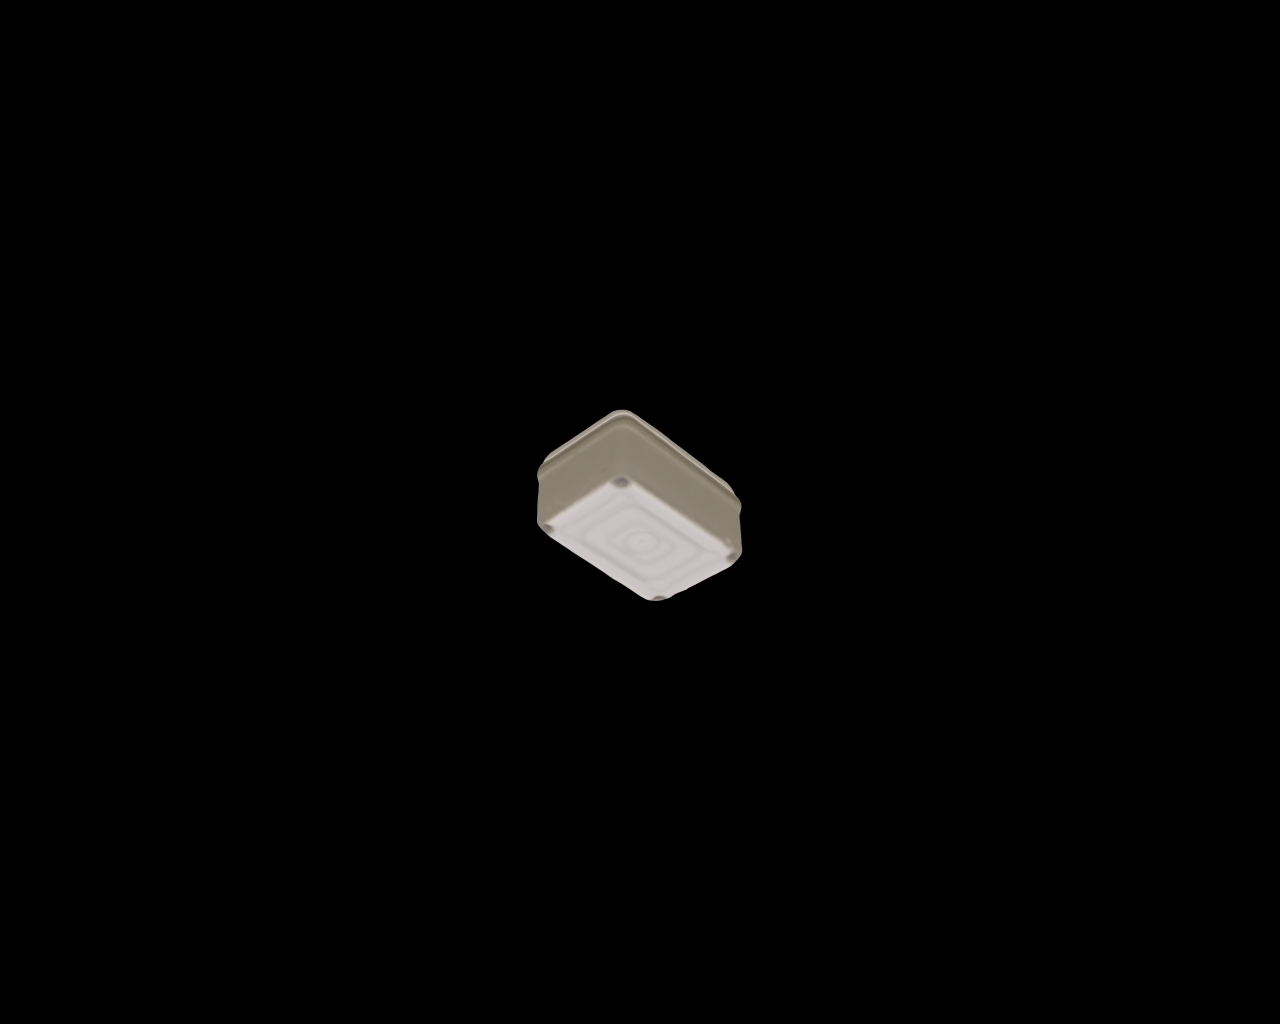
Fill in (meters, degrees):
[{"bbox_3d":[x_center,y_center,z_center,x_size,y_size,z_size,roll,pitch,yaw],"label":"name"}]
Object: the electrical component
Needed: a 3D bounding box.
[{"bbox_3d":[0.001,-0.003,0.650,0.078,0.057,0.113,-30,-49,31],"label":"electrical component"}]
